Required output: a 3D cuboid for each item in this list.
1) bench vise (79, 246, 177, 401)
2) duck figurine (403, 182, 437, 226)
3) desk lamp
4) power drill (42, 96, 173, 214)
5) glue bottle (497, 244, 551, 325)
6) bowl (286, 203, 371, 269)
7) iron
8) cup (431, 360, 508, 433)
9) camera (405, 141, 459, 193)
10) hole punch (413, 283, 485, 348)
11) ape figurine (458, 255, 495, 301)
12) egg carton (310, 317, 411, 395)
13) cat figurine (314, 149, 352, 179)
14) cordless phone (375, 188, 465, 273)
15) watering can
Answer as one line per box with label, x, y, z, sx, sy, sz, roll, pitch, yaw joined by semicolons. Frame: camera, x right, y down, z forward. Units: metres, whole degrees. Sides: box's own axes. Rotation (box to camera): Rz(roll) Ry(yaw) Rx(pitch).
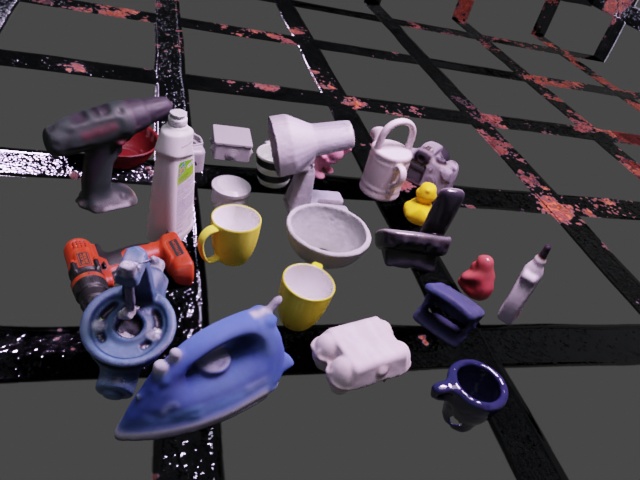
bench vise;-0.259;0.076;0.777;0.122;0.220;0.207;0;38;-21
duck figurine;0.238;-0.089;1.312;0.077;0.086;0.104;20;36;5
desk lamp;-0.021;-0.155;1.188;0.204;0.213;0.117;2;38;-20
power drill;-0.383;-0.159;1.054;0.230;0.208;0.075;-19;48;-39
glue bottle;0.389;0.078;1.073;0.037;0.173;0.078;30;38;19
bowl;0.010;0.004;1.106;0.167;0.075;0.167;11;36;-8
iron;-0.151;0.165;0.769;0.259;0.141;0.118;-22;50;-41
cup;0.208;0.241;0.849;0.118;0.095;0.091;1;38;-20
camera;0.297;-0.198;1.470;0.143;0.101;0.137;32;38;21
hole punch;0.236;0.118;1.029;0.108;0.091;0.101;35;40;24
ape figurine;0.315;0.068;1.127;0.078;0.092;0.076;4;37;-17
egg carton;0.065;0.181;0.895;0.151;0.069;0.107;-10;43;-32
cat figurine;0.006;-0.214;1.361;0.127;0.118;0.067;32;38;21
cordless phone;0.199;-0.035;1.138;0.148;0.185;0.094;5;37;-16
watering can;0.159;-0.200;1.337;0.101;0.194;0.172;-19;48;-39
